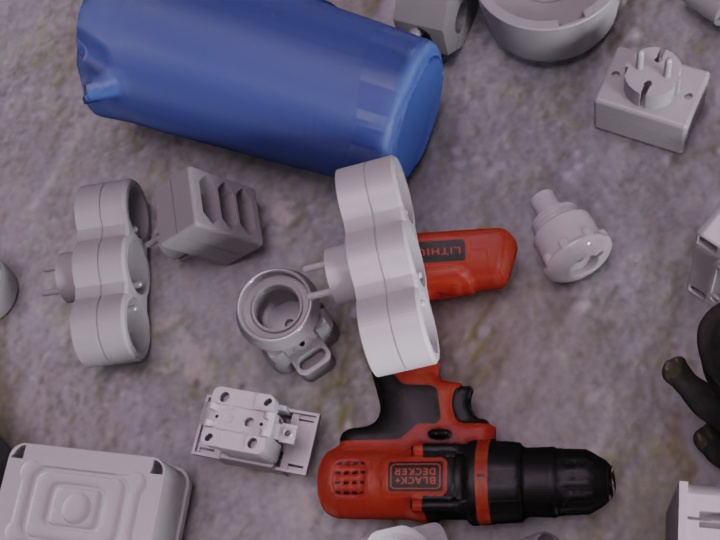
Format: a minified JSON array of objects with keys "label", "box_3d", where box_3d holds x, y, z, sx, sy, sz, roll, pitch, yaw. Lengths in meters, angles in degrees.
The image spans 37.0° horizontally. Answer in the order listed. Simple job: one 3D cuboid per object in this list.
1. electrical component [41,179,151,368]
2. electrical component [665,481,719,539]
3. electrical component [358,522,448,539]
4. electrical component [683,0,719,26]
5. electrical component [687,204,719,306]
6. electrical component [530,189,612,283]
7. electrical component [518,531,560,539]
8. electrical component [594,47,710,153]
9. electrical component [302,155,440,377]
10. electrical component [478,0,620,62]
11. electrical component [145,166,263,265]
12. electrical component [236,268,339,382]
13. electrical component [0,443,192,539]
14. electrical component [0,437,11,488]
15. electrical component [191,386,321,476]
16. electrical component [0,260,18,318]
[{"label":"electrical component","box_3d":[-0.195,0.003,0.773,0.074,0.052,0.138,-8,67,9]},{"label":"electrical component","box_3d":[0.196,0.218,0.575,0.060,0.105,0.186,3,69,13]},{"label":"electrical component","box_3d":[0.027,0.228,0.608,0.089,0.061,0.150,-3,60,-35]},{"label":"electrical component","box_3d":[0.265,-0.189,0.760,0.040,0.040,0.078,-41,66,-6]},{"label":"electrical component","box_3d":[0.259,0.005,0.646,0.109,0.108,0.056,38,83,22]},{"label":"electrical component","box_3d":[0.136,-0.026,0.720,0.048,0.048,0.062,-26,58,1]},{"label":"electrical component","box_3d":[0.106,0.200,0.609,0.064,0.099,0.099,-17,66,11]},{"label":"electrical component","box_3d":[0.198,-0.124,0.728,0.066,0.076,0.047,21,75,19]},{"label":"electrical component","box_3d":[0.000,0.000,0.671,0.074,0.052,0.138,-14,68,11]},{"label":"electrical component","box_3d":[0.138,-0.203,0.781,0.108,0.060,0.108,-4,68,10]},{"label":"electrical component","box_3d":[-0.121,-0.030,0.768,0.077,0.066,0.047,-27,62,32]},{"label":"electrical component","box_3d":[-0.051,0.032,0.728,0.058,0.057,0.078,-34,66,-3]},{"label":"electrical component","box_3d":[-0.174,0.160,0.703,0.113,0.057,0.078,4,69,13]},{"label":"electrical component","box_3d":[-0.286,0.142,0.730,0.099,0.064,0.099,-4,68,10]},{"label":"electrical component","box_3d":[-0.071,0.104,0.700,0.081,0.063,0.042,7,69,15]},{"label":"electrical component","box_3d":[-0.286,0.010,0.792,0.055,0.047,0.055,-4,68,10]}]
